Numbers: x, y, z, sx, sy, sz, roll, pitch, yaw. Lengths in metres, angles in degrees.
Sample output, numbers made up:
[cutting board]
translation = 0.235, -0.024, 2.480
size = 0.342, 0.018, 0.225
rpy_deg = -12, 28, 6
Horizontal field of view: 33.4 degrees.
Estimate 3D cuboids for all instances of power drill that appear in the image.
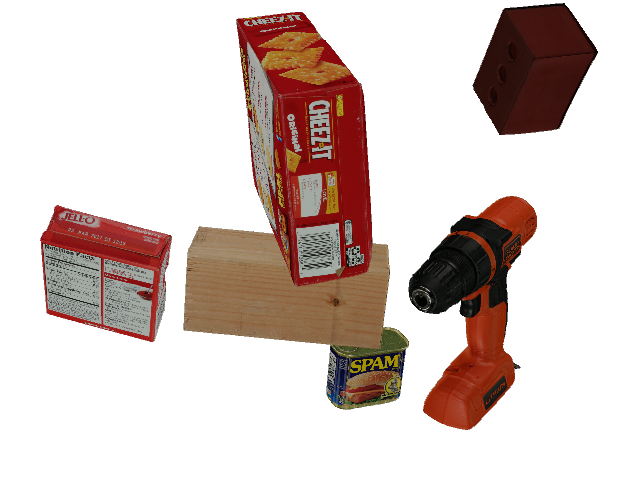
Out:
[power drill]
translation = 0.131, 0.071, 0.942
size = 0.057, 0.188, 0.184
rpy_deg = 21, 35, 30

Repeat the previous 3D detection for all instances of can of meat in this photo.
[can of meat]
translation = 0.059, 0.166, 1.380
size = 0.102, 0.084, 0.057
rpy_deg = -5, 26, -22

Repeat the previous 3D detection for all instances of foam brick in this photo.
[foam brick]
translation = 0.149, -0.120, 0.750
size = 0.051, 0.053, 0.078
rpy_deg = -10, -35, -19

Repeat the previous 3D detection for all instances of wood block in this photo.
[wood block]
translation = -0.035, 0.049, 1.130
size = 0.206, 0.091, 0.090
rpy_deg = 6, 19, 0

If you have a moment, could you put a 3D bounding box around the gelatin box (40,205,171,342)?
[gelatin box]
translation = -0.133, 0.021, 0.665
size = 0.073, 0.030, 0.089
rpy_deg = 15, -37, -1

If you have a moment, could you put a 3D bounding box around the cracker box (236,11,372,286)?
[cracker box]
translation = -0.016, -0.085, 0.899
size = 0.072, 0.164, 0.214
rpy_deg = -9, 28, -9
